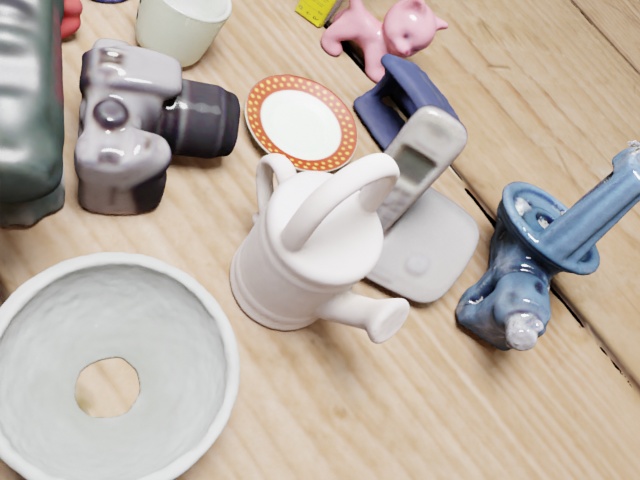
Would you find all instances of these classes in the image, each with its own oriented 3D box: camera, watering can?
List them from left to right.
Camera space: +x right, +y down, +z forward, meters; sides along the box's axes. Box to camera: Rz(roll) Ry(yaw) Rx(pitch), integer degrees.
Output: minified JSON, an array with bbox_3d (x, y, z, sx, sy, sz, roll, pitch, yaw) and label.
[{"bbox_3d":[-0.139,-0.104,0.505,0.137,0.100,0.143,4,62,-24],"label":"camera"},{"bbox_3d":[0.006,0.001,0.460,0.173,0.193,0.101,39,54,-1],"label":"watering can"}]

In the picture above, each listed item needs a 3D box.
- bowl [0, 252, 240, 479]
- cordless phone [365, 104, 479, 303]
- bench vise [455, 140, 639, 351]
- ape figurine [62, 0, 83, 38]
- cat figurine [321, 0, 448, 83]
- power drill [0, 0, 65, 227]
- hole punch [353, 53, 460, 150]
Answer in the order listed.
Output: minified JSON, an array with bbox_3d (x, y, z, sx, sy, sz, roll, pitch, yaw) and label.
[{"bbox_3d":[-0.146,0.097,0.407,0.168,0.074,0.167,12,59,-20],"label":"bowl"},{"bbox_3d":[0.096,-0.030,0.525,0.148,0.184,0.094,27,55,-10],"label":"cordless phone"},{"bbox_3d":[0.237,0.010,0.550,0.122,0.219,0.207,18,57,-16],"label":"bench vise"},{"bbox_3d":[-0.256,-0.223,0.519,0.078,0.092,0.076,0,64,-26],"label":"ape figurine"},{"bbox_3d":[0.082,-0.257,0.684,0.128,0.117,0.067,27,55,-10],"label":"cat figurine"},{"bbox_3d":[-0.220,-0.112,0.404,0.076,0.208,0.229,-4,65,-27],"label":"power drill"},{"bbox_3d":[0.110,-0.161,0.662,0.101,0.091,0.108,-27,77,-34],"label":"hole punch"}]
